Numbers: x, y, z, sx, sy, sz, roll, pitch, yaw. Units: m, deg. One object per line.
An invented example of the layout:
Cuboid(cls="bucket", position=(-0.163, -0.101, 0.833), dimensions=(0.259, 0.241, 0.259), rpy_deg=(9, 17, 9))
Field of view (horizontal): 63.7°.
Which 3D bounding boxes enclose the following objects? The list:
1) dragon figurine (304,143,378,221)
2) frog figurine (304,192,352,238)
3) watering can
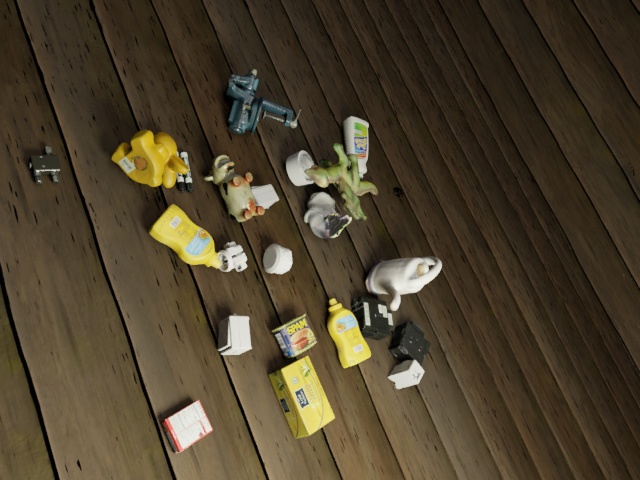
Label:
Cuboid(cls="dragon figurine", position=(0.097, -0.161, 1.683), dimensions=(0.406, 0.121, 0.248), rpy_deg=(29, 43, -41))
Cuboid(cls="frog figurine", position=(0.005, -0.081, 1.616), dimensions=(0.138, 0.120, 0.162), rpy_deg=(-12, 38, -36))
Cuboid(cls="watering can", position=(0.235, 0.127, 1.587), dimensions=(0.352, 0.223, 0.103), rpy_deg=(-30, 106, -47))
